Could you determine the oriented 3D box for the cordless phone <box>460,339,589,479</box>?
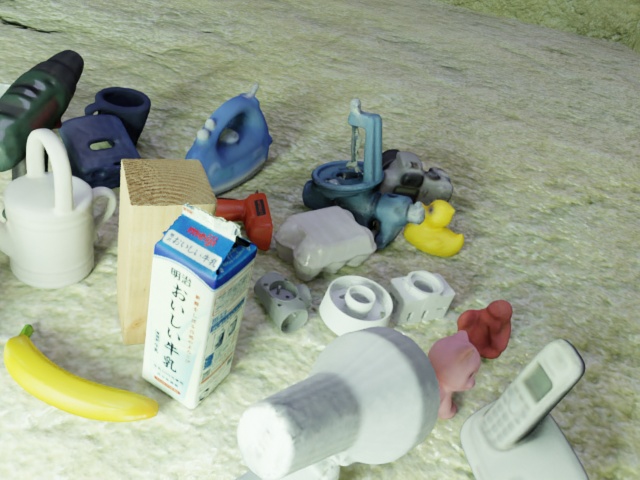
[{"bbox_3d":[0.235,0.207,0.602,0.094,0.185,0.147,0,38,-21],"label":"cordless phone"}]

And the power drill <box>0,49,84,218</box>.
[{"bbox_3d":[-0.386,-0.131,0.786,0.075,0.208,0.229,14,35,-4],"label":"power drill"}]

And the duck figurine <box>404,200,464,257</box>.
[{"bbox_3d":[0.205,-0.026,0.990,0.104,0.086,0.078,26,36,13],"label":"duck figurine"}]

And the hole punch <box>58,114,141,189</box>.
[{"bbox_3d":[-0.348,-0.141,0.915,0.109,0.091,0.100,-23,51,-42],"label":"hole punch"}]

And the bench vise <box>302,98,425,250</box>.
[{"bbox_3d":[0.085,-0.110,0.938,0.207,0.220,0.121,18,35,2],"label":"bench vise"}]

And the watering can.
[{"bbox_3d":[-0.335,-0.040,0.696,0.100,0.194,0.173,27,37,15],"label":"watering can"}]

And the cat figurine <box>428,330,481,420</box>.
[{"bbox_3d":[0.142,0.163,0.682,0.128,0.118,0.067,-20,49,-40],"label":"cat figurine"}]

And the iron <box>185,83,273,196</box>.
[{"bbox_3d":[-0.169,-0.176,0.992,0.118,0.141,0.259,22,36,8],"label":"iron"}]

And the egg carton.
[{"bbox_3d":[0.008,0.003,0.885,0.151,0.069,0.107,-15,46,-37],"label":"egg carton"}]

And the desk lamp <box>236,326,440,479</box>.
[{"bbox_3d":[-0.009,0.190,0.501,0.204,0.213,0.117,-21,49,-40],"label":"desk lamp"}]

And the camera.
[{"bbox_3d":[0.169,-0.122,1.092,0.143,0.101,0.136,6,37,-14],"label":"camera"}]

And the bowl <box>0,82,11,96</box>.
[{"bbox_3d":[-0.511,-0.187,0.926,0.167,0.075,0.167,11,36,-8],"label":"bowl"}]

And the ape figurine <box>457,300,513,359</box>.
[{"bbox_3d":[0.237,0.120,0.801,0.076,0.092,0.077,-2,39,-24],"label":"ape figurine"}]

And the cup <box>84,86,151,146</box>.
[{"bbox_3d":[-0.353,-0.203,0.995,0.091,0.095,0.118,33,39,22],"label":"cup"}]
